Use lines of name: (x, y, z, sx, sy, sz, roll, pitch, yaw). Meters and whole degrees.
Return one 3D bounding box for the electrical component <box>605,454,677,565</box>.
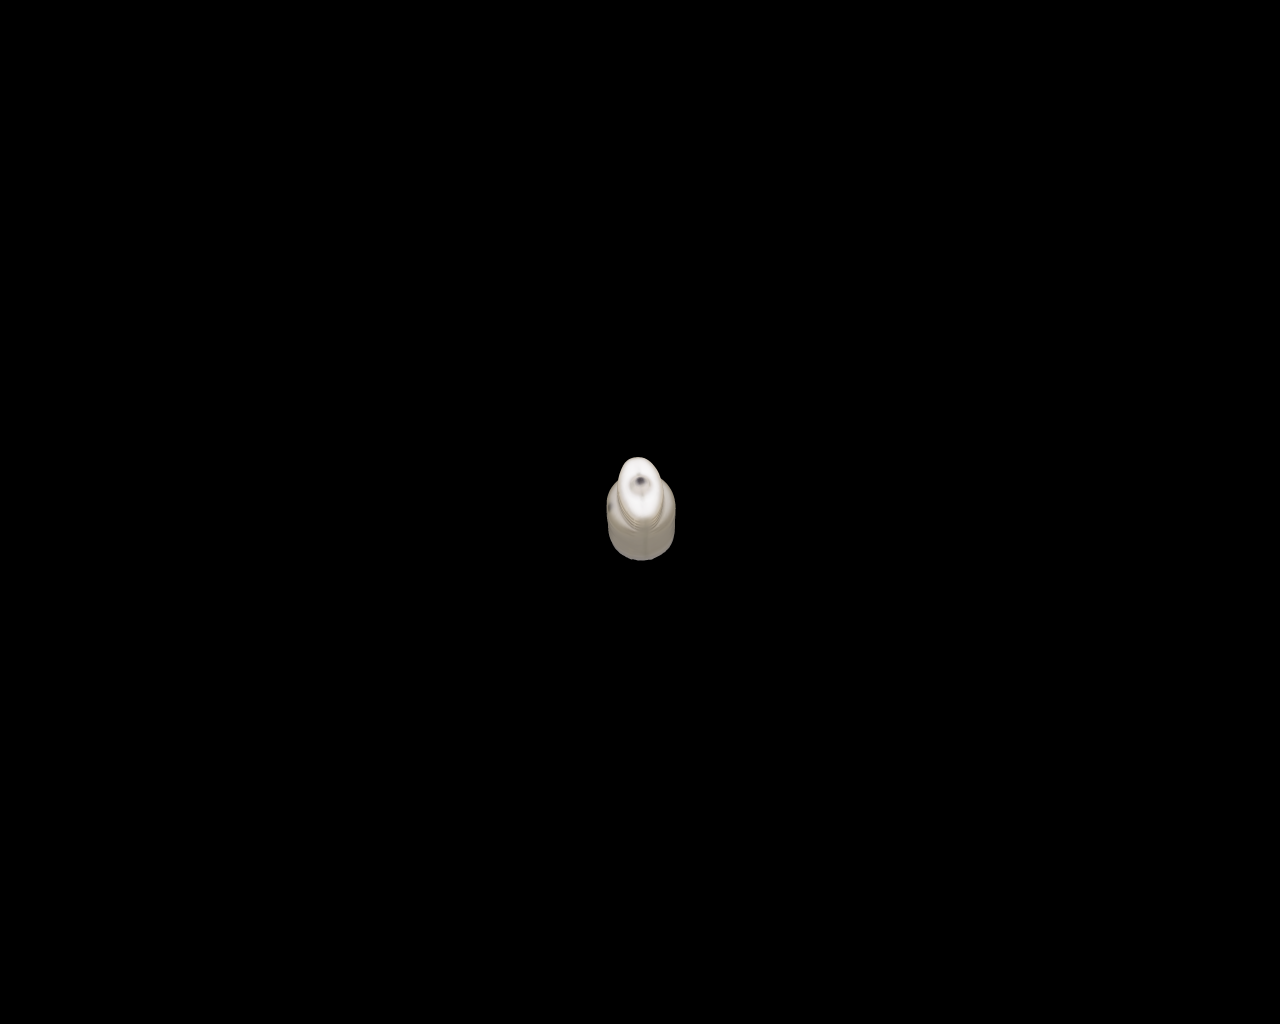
electrical component: (0.001, -0.003, 0.650, 0.043, 0.043, 0.080, 0, -24, 0)
